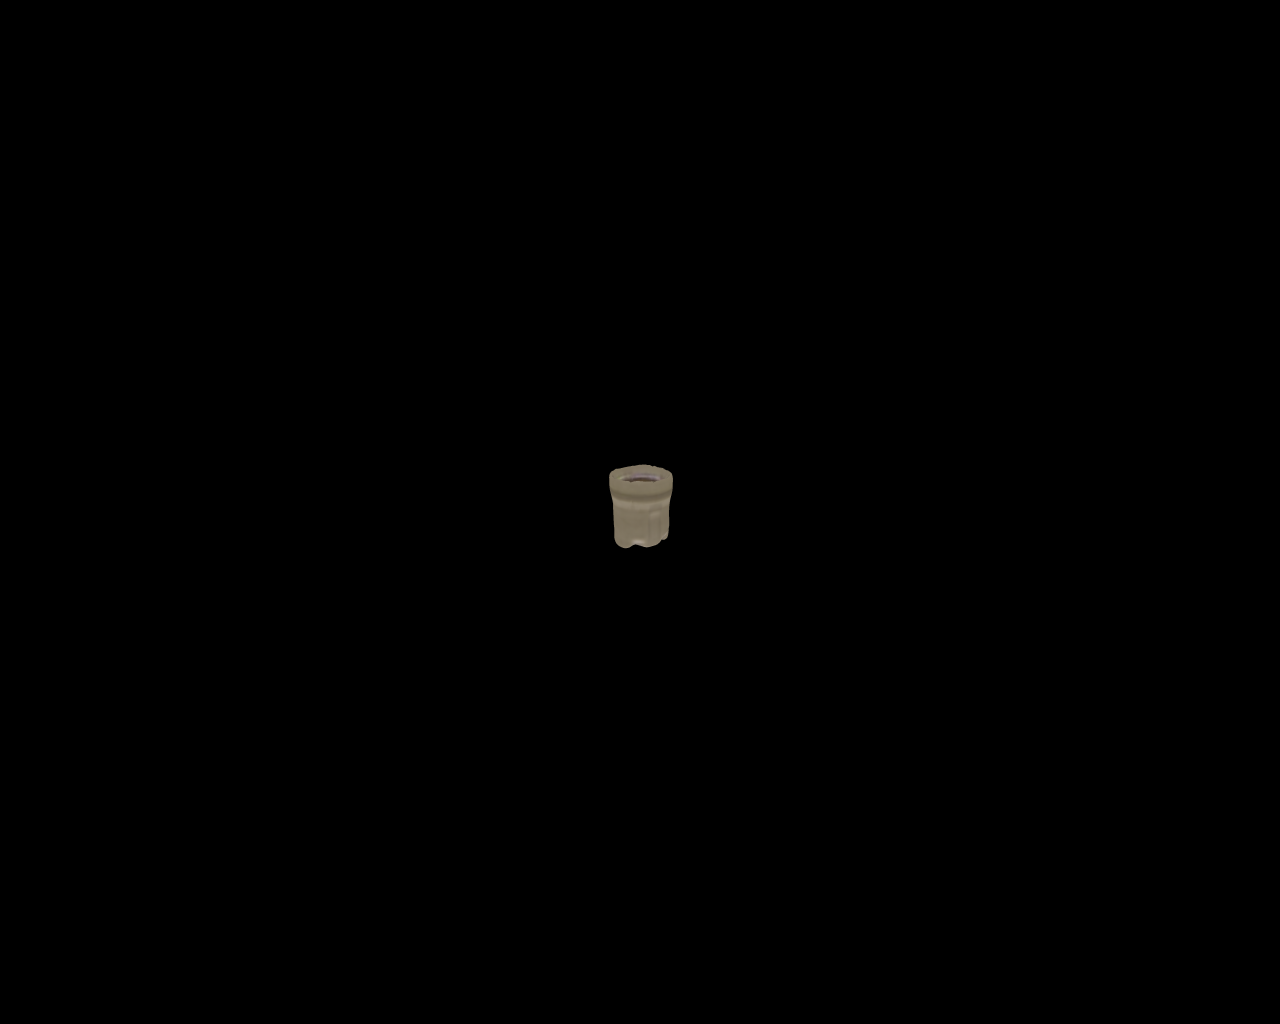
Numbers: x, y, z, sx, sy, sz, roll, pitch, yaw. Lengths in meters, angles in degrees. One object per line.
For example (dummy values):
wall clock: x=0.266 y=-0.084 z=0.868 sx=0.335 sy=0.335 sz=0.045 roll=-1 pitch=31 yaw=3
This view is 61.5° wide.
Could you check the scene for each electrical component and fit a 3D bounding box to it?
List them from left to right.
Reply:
electrical component: x=0.001 y=-0.003 z=0.650 sx=0.040 sy=0.046 sz=0.040 roll=0 pitch=19 yaw=0
